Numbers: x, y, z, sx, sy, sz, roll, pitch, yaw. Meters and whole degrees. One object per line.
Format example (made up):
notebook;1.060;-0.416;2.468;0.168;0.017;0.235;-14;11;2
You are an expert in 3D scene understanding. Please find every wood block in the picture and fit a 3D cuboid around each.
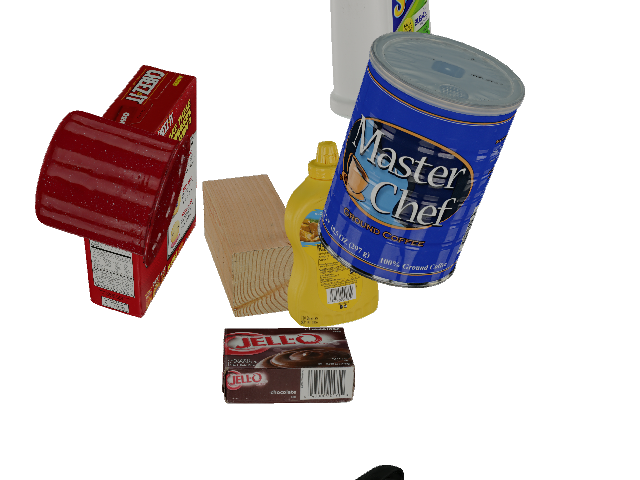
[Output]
wood block;-0.086;0.002;1.340;0.090;0.090;0.206;-7;29;-14

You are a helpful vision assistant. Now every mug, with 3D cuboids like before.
mug;-0.140;-0.043;0.734;0.081;0.093;0.117;17;20;-1

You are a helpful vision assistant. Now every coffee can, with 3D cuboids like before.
coffee can;0.064;-0.054;0.715;0.102;0.140;0.103;12;32;-8

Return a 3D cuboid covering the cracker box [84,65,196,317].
cracker box;-0.191;-0.052;1.135;0.072;0.214;0.164;14;44;10

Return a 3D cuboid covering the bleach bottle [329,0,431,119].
bleach bottle;0.042;-0.226;0.832;0.068;0.251;0.102;13;37;28

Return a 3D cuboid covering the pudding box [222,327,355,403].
pudding box;-0.030;0.109;0.942;0.113;0.039;0.090;2;18;-6

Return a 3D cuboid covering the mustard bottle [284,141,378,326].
mustard bottle;0.010;-0.009;1.110;0.096;0.192;0.058;-9;22;-18

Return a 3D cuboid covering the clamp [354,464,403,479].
clamp;-0.032;0.199;0.645;0.210;0.036;0.164;-4;27;3
